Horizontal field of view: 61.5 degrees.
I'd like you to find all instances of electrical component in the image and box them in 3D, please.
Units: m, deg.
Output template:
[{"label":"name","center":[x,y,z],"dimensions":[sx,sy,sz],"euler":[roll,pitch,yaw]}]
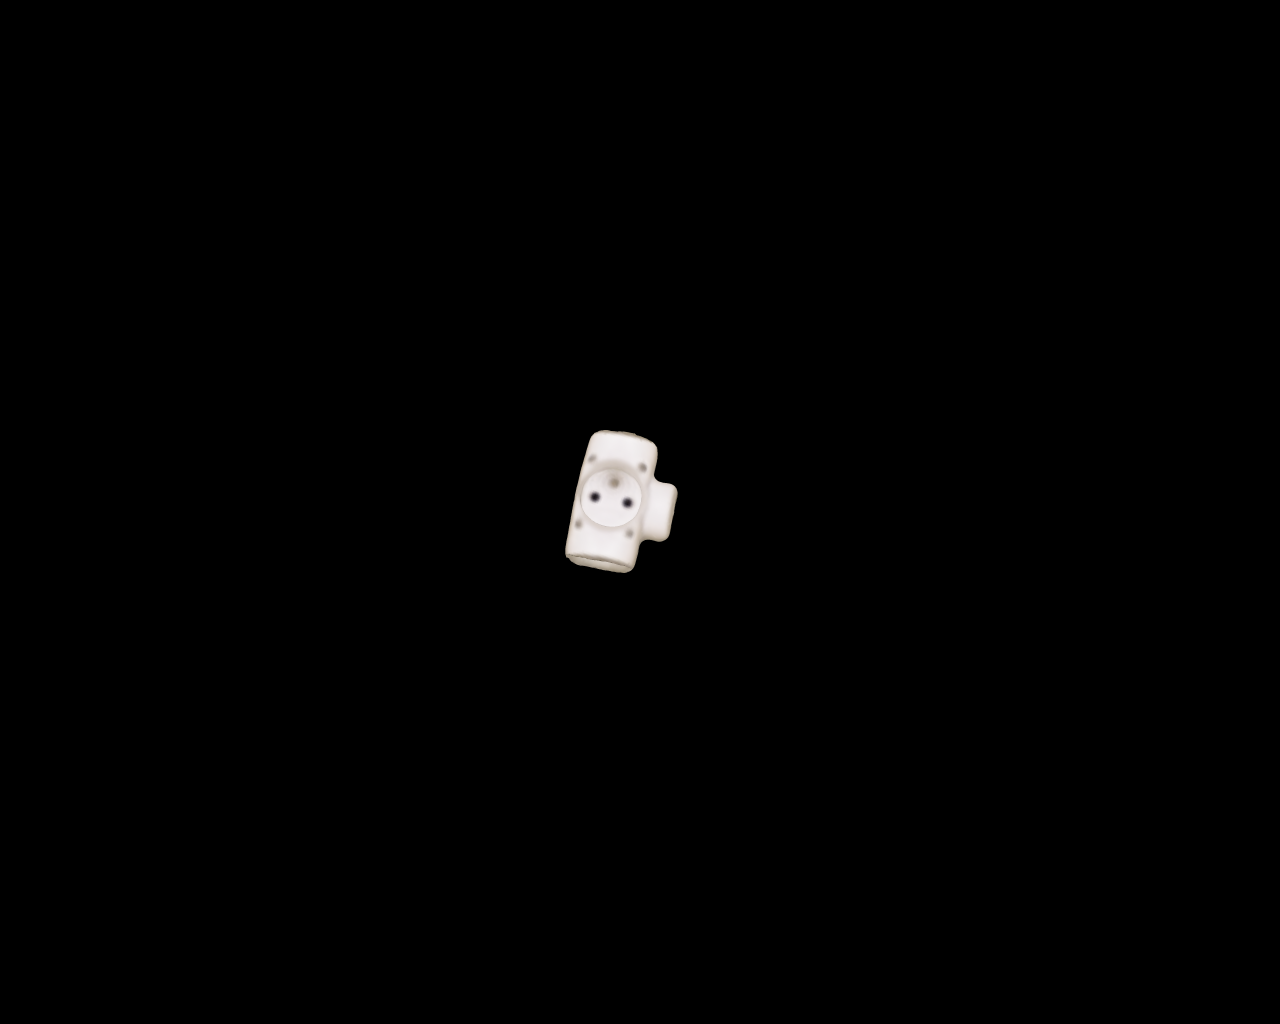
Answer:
[{"label":"electrical component","center":[0.001,-0.003,0.650],"dimensions":[0.079,0.077,0.044],"euler":[11,-11,2]}]
